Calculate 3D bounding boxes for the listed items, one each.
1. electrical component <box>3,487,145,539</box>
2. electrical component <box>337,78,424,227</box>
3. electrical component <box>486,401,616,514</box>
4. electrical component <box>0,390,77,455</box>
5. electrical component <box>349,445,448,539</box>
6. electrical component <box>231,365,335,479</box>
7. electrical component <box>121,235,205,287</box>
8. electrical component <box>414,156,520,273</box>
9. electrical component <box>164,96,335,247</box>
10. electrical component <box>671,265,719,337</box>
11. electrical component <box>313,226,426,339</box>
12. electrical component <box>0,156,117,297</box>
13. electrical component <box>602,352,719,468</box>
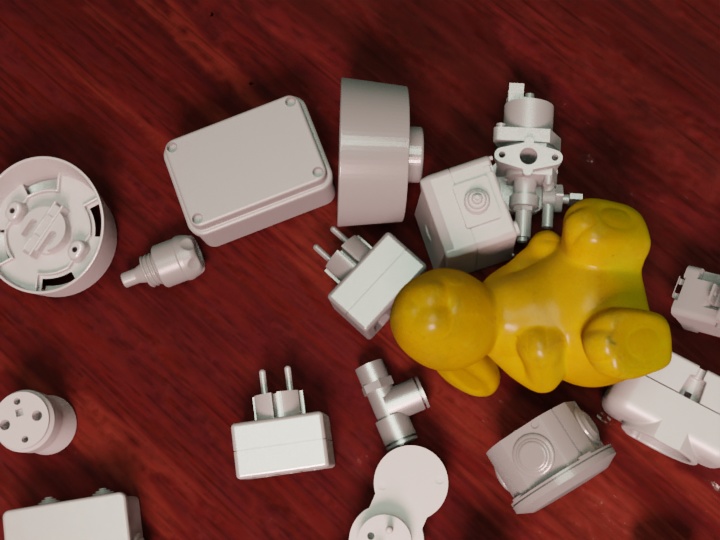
[{"bbox_3d":[-0.199,0.208,0.765,0.100,0.048,0.099,-10,78,2],"label":"electrical component"},{"bbox_3d":[0.015,-0.085,0.784,0.060,0.108,0.108,1,78,-2],"label":"electrical component"},{"bbox_3d":[0.131,0.130,0.743,0.080,0.080,0.051,-31,73,-2],"label":"electrical component"},{"bbox_3d":[-0.237,0.111,0.785,0.045,0.055,0.045,-1,78,4],"label":"electrical component"},{"bbox_3d":[0.018,0.187,0.741,0.052,0.073,0.138,23,81,8],"label":"electrical component"},{"bbox_3d":[-0.057,0.108,0.776,0.066,0.047,0.076,-9,79,3],"label":"electrical component"},{"bbox_3d":[-0.150,-0.003,0.813,0.061,0.035,0.035,-21,78,3],"label":"electrical component"},{"bbox_3d":[0.074,-0.037,0.772,0.061,0.096,0.061,-19,77,1],"label":"electrical component"},{"bbox_3d":[-0.082,-0.074,0.811,0.113,0.057,0.078,-21,77,-1],"label":"electrical component"},{"bbox_3d":[0.258,0.027,0.758,0.064,0.081,0.042,15,77,37],"label":"electrical component"},{"bbox_3d":[0.000,0.000,0.795,0.077,0.047,0.065,42,84,11],"label":"electrical component"},{"bbox_3d":[-0.233,-0.029,0.809,0.099,0.064,0.099,-1,78,4],"label":"electrical component"},{"bbox_3d":[0.223,0.097,0.755,0.095,0.053,0.059,28,82,9],"label":"electrical component"}]
